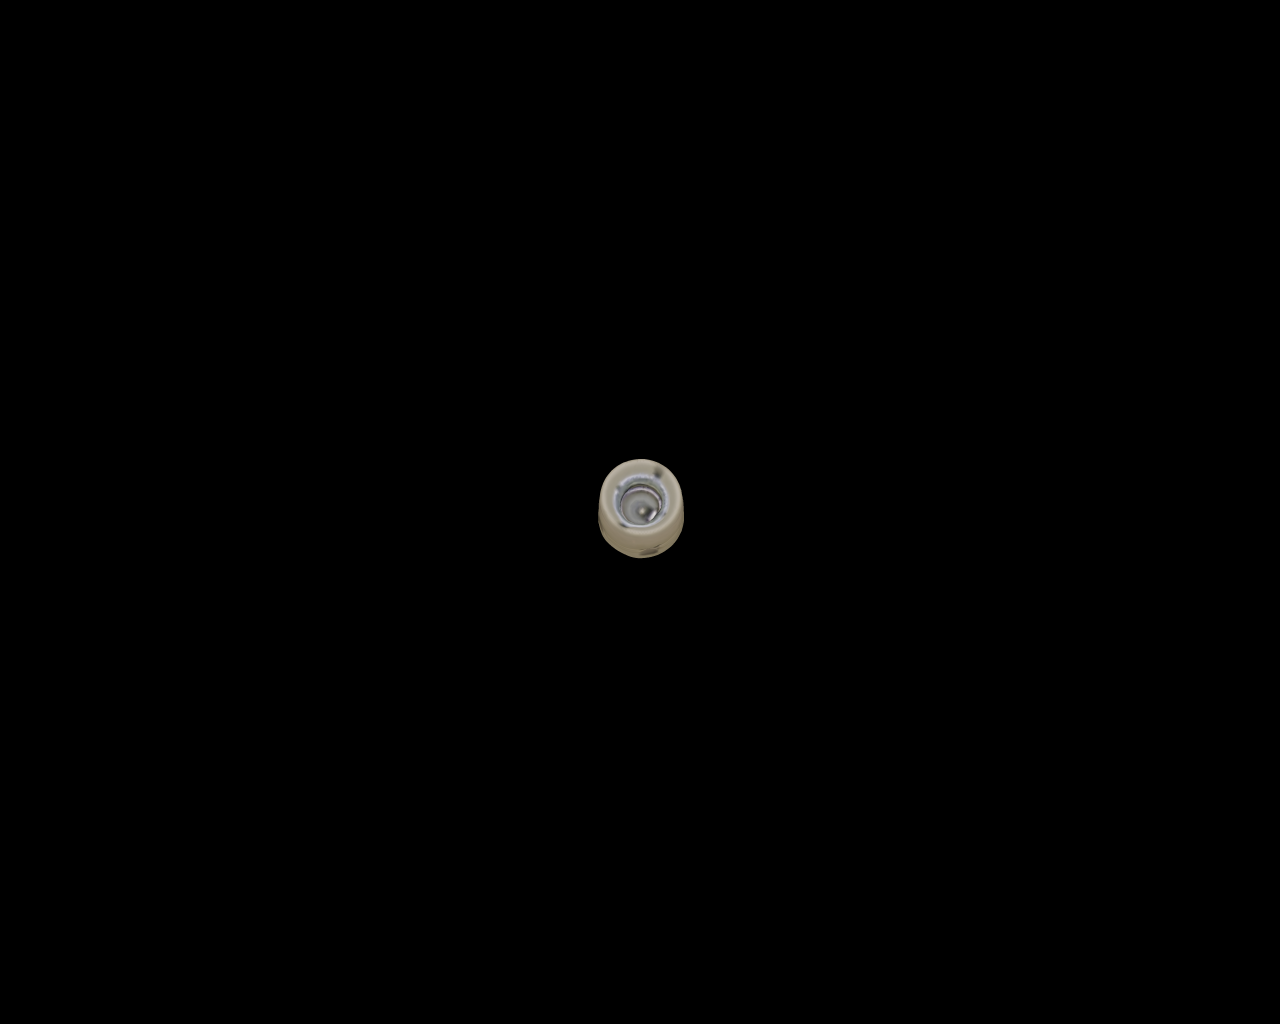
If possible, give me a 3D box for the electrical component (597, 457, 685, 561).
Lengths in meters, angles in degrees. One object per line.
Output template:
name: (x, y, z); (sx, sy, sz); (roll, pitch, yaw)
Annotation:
electrical component: (0.001, -0.003, 0.650); (0.055, 0.055, 0.047); (0, -16, 0)
